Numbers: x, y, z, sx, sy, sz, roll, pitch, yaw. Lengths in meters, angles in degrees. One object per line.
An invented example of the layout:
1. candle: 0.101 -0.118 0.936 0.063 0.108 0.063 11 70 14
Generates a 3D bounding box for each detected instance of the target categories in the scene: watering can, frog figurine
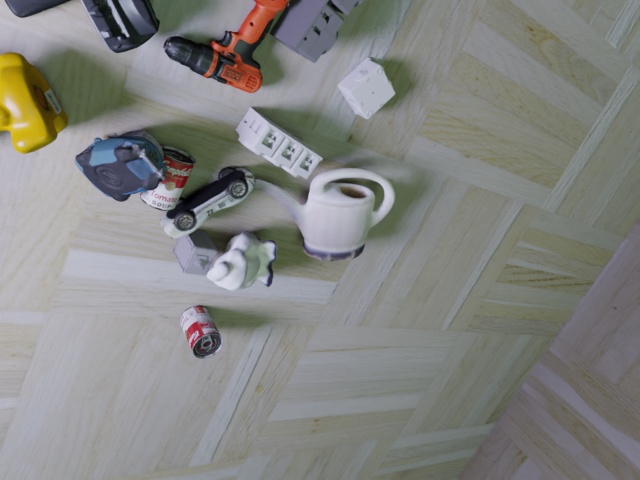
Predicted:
1. watering can: 0.003 -0.058 1.148 0.348 0.106 0.219 -4 122 -20
2. frog figurine: -0.177 0.051 1.068 0.160 0.124 0.134 -13 146 -44
